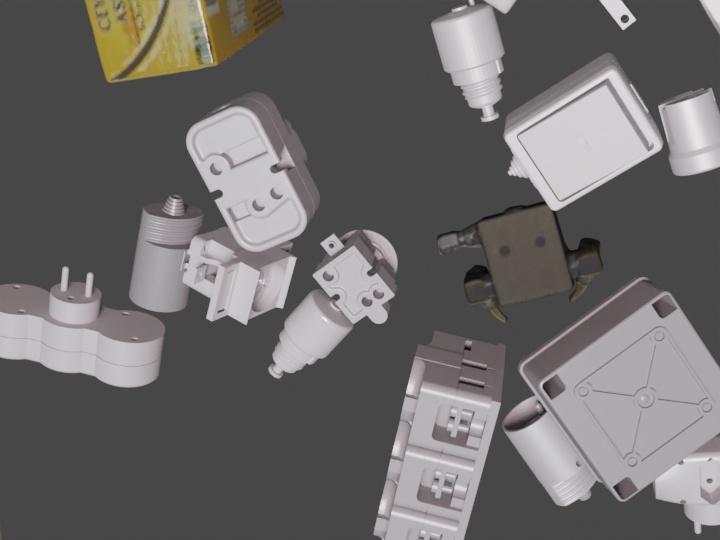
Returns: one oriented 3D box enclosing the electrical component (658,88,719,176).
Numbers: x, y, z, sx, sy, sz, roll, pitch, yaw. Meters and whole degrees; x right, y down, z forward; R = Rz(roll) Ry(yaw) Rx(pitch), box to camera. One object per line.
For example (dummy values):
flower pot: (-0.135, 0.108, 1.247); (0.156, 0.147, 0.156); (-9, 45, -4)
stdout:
electrical component: (0.212, -0.088, 0.682); (0.040, 0.040, 0.046); (-17, 102, 16)

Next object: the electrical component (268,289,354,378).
electrical component: (-0.039, 0.049, 0.780); (0.040, 0.040, 0.078); (40, 112, -7)

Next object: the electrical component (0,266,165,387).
electrical component: (-0.212, 0.033, 0.798); (0.138, 0.052, 0.073); (13, 113, 4)

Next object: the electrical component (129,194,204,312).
electrical component: (-0.138, -0.015, 0.770); (0.043, 0.043, 0.081); (16, 114, 3)

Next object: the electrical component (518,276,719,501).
electrical component: (0.183, 0.079, 0.728); (0.109, 0.056, 0.108); (-36, 103, 1)

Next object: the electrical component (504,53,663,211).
electrical component: (0.136, -0.084, 0.685); (0.096, 0.061, 0.061); (-31, 104, 20)

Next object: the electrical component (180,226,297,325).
electrical component: (-0.086, 0.001, 0.755); (0.064, 0.081, 0.042); (28, 115, 22)

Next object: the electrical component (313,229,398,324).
electrical component: (0.000, 0.000, 0.745); (0.048, 0.055, 0.066); (-35, 102, 21)

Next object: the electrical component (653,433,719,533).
electrical component: (0.250, 0.155, 0.771); (0.077, 0.043, 0.079); (-5, 111, 12)

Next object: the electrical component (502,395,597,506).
electrical component: (0.143, 0.134, 0.781); (0.043, 0.043, 0.081); (-31, 104, 20)

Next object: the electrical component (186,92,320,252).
electrical component: (-0.069, -0.068, 0.728); (0.054, 0.059, 0.095); (-22, 106, 17)

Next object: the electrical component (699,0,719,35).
electrical component: (0.230, -0.174, 0.636); (0.059, 0.053, 0.095); (-29, 104, 19)

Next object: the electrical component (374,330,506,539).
electrical component: (0.055, 0.130, 0.770); (0.062, 0.089, 0.150); (13, 113, 5)

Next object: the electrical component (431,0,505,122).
electrical component: (0.073, -0.134, 0.687); (0.040, 0.040, 0.078); (-14, 109, 15)
